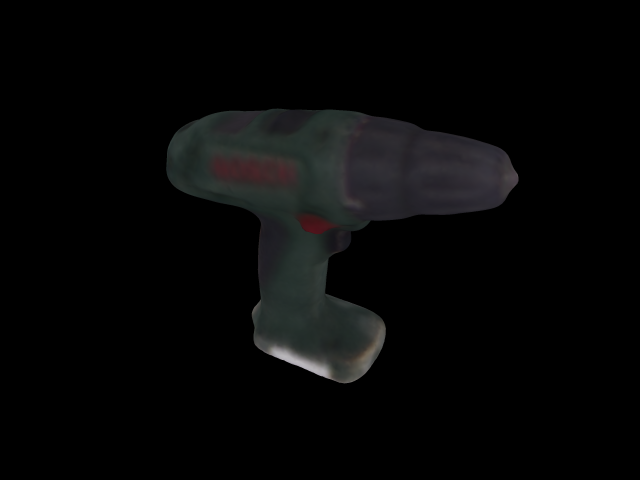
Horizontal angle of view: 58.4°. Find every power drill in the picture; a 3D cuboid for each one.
[{"bbox_3d":[0.004,0.001,0.400,0.229,0.208,0.076,18,44,19],"label":"power drill"}]
